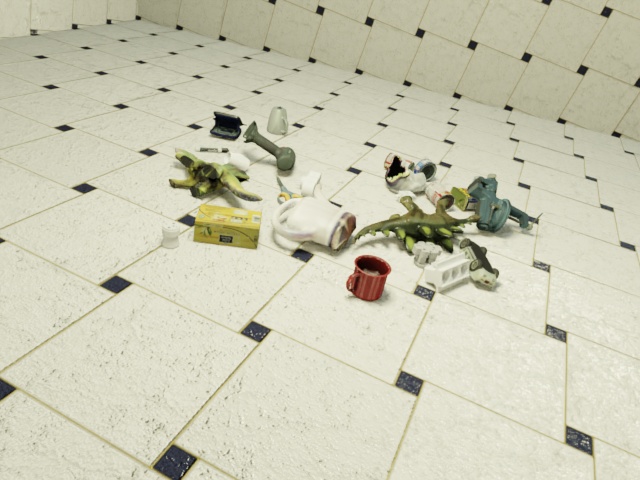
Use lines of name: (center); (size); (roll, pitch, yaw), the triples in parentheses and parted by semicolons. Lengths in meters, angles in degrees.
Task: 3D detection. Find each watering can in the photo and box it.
watering can: (0.005, -0.075, 1.490); (0.225, 0.102, 0.354); (22, 32, 16)

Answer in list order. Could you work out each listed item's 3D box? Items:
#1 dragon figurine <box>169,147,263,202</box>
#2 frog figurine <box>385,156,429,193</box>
dragon figurine: (-0.309, -0.206, 1.620); (0.412, 0.120, 0.246); (23, 24, 16)
frog figurine: (0.315, -0.211, 1.865); (0.157, 0.122, 0.139); (35, 2, -39)
